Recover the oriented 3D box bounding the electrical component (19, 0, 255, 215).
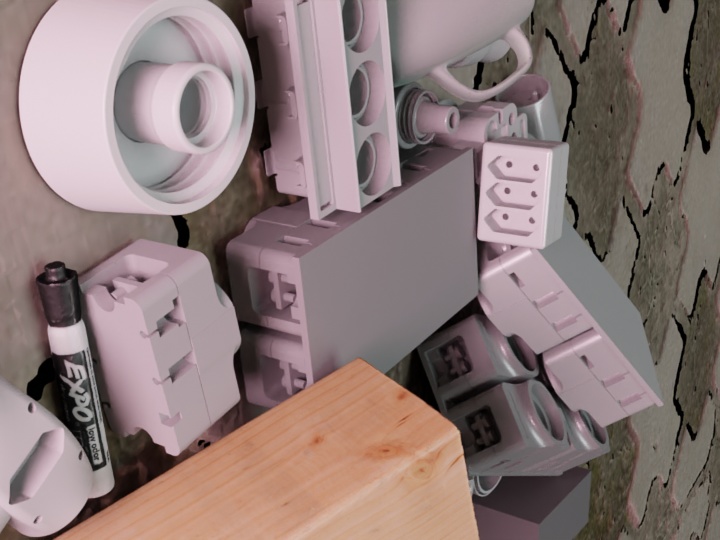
[{"bbox_3d":[-0.093,-0.076,0.492,0.108,0.060,0.108,-24,119,-52],"label":"electrical component"}]

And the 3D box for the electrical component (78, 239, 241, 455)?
[{"bbox_3d":[-0.097,0.035,0.532,0.056,0.050,0.089,-40,132,-44],"label":"electrical component"}]

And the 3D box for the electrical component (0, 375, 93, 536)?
[{"bbox_3d":[-0.162,0.093,0.457,0.079,0.043,0.077,-59,143,-27],"label":"electrical component"}]

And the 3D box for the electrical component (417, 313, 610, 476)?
[{"bbox_3d":[0.129,0.100,0.844,0.186,0.060,0.105,17,48,-58],"label":"electrical component"}]

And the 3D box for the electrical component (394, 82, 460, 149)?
[{"bbox_3d":[0.032,-0.097,0.676,0.048,0.062,0.048,-25,120,-52],"label":"electrical component"}]

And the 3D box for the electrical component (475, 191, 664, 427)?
[{"bbox_3d":[0.152,0.024,0.822,0.186,0.060,0.105,46,27,-29],"label":"electrical component"}]

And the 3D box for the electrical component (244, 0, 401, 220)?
[{"bbox_3d":[-0.019,-0.100,0.596,0.079,0.063,0.121,-36,129,-47],"label":"electrical component"}]

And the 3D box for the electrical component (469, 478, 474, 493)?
[{"bbox_3d":[0.038,0.160,0.776,0.078,0.057,0.058,4,97,-57],"label":"electrical component"}]

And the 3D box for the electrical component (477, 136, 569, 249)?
[{"bbox_3d":[0.116,-0.056,0.725,0.077,0.047,0.065,-26,121,-59],"label":"electrical component"}]

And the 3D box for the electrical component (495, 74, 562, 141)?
[{"bbox_3d":[0.126,-0.098,0.839,0.079,0.043,0.077,-55,141,-31],"label":"electrical component"}]

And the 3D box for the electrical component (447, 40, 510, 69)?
[{"bbox_3d":[0.074,-0.162,0.736,0.055,0.045,0.045,-23,119,-52],"label":"electrical component"}]

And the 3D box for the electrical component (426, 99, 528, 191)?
[{"bbox_3d":[0.073,-0.088,0.748,0.078,0.057,0.058,-38,131,-45],"label":"electrical component"}]

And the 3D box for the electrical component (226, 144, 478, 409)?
[{"bbox_3d":[0.000,0.000,0.661,0.186,0.060,0.105,-35,128,-47],"label":"electrical component"}]
